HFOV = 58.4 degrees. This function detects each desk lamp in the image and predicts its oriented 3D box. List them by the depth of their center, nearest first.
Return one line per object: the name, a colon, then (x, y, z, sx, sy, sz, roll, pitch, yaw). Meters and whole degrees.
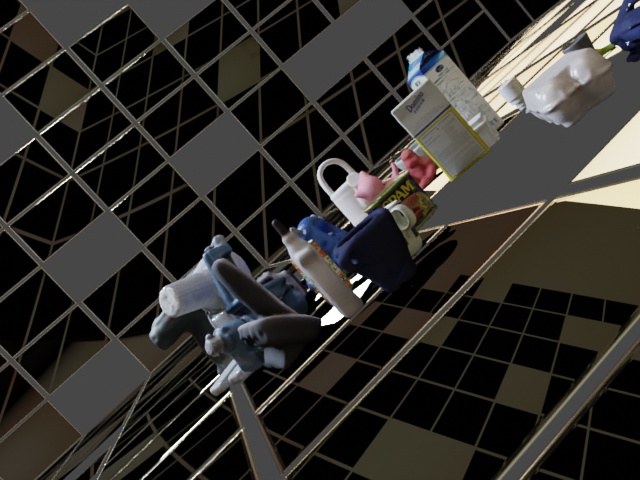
desk lamp: (-0.186, 0.140, 1.073, 0.117, 0.213, 0.203, -39, 6, 33)

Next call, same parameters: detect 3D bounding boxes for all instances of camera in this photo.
camera: (-0.106, 0.129, 1.203, 0.143, 0.101, 0.137, -42, 5, 0)

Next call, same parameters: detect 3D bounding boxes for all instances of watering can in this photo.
watering can: (0.077, -0.129, 1.459, 0.101, 0.194, 0.172, -46, 6, -34)

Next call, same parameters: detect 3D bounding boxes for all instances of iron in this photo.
iron: (0.010, 0.004, 1.135, 0.118, 0.141, 0.258, -41, 5, 15)

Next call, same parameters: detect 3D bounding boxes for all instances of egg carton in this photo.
egg carton: (0.346, -0.212, 0.800, 0.107, 0.069, 0.150, -41, 5, 15)

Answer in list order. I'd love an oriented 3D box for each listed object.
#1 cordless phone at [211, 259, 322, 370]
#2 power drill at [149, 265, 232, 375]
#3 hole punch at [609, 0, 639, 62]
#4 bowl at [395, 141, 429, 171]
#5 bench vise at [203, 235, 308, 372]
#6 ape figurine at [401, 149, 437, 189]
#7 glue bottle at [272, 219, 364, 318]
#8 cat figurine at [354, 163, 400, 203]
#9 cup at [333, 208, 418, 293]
cordless phone: (-0.096, 0.101, 0.868, 0.094, 0.185, 0.147, -45, 6, -28)
power drill: (-0.233, 0.169, 1.215, 0.230, 0.208, 0.075, -43, 5, -13)
hole punch: (0.440, -0.306, 0.757, 0.101, 0.091, 0.108, -43, 5, -6)
bowl: (0.271, -0.219, 1.426, 0.167, 0.075, 0.167, -42, 5, 5)
bench vise: (-0.134, 0.099, 0.984, 0.121, 0.220, 0.208, -39, 6, 26)
ape figurine: (0.214, -0.162, 1.277, 0.077, 0.092, 0.076, -39, 6, 31)
glue bottle: (-0.009, 0.036, 0.816, 0.037, 0.173, 0.078, -42, 5, -6)
cat figurine: (0.145, -0.126, 1.352, 0.128, 0.118, 0.067, -42, 5, 3)
cup: (0.073, 0.026, 0.724, 0.091, 0.095, 0.118, -38, 6, 37)
